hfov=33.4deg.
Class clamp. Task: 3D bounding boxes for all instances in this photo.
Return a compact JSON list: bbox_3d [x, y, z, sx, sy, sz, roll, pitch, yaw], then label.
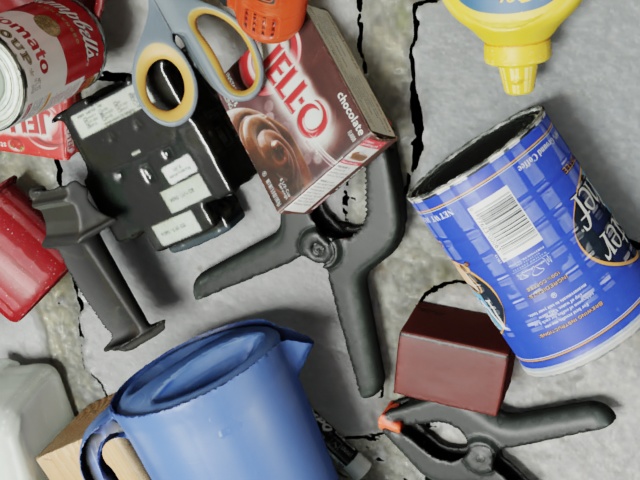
[{"bbox_3d":[0.127,0.163,0.788,0.172,0.039,0.120,7,103,24],"label":"clamp"},{"bbox_3d":[-0.005,0.001,0.770,0.165,0.036,0.210,23,120,13],"label":"clamp"}]

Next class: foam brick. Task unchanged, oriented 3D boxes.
[{"bbox_3d":[0.098,0.083,0.758,0.078,0.053,0.051,11,116,18],"label":"foam brick"}]

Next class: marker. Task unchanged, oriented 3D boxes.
[{"bbox_3d":[-0.008,0.143,0.845,0.121,0.020,0.020,44,121,-2],"label":"marker"}]

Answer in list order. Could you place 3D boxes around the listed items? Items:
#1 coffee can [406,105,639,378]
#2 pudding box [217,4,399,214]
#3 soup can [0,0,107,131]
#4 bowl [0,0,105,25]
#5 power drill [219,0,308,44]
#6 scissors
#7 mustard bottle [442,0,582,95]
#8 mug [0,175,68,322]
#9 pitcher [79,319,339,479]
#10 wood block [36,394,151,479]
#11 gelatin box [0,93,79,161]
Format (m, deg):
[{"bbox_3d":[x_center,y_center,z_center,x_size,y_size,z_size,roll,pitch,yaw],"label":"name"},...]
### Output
[{"bbox_3d":[0.136,0.001,0.677,0.103,0.102,0.140,-31,99,29],"label":"coffee can"},{"bbox_3d":[-0.011,-0.087,0.707,0.090,0.039,0.113,-40,68,31],"label":"pudding box"},{"bbox_3d":[-0.192,-0.115,0.687,0.068,0.102,0.068,8,115,17],"label":"soup can"},{"bbox_3d":[-0.210,-0.196,0.750,0.162,0.055,0.162,8,115,18],"label":"bowl"},{"bbox_3d":[-0.084,-0.205,0.612,0.187,0.057,0.184,23,150,5],"label":"power drill"},{"bbox_3d":[-0.119,-0.160,0.704,0.096,0.016,0.202,-42,87,8],"label":"scissors"},{"bbox_3d":[0.113,-0.181,0.630,0.096,0.058,0.191,2,113,21],"label":"mustard bottle"},{"bbox_3d":[-0.246,0.013,0.847,0.081,0.093,0.117,43,151,-7],"label":"mug"},{"bbox_3d":[-0.054,0.194,0.781,0.149,0.144,0.243,-11,108,41],"label":"pitcher"},{"bbox_3d":[-0.129,0.229,0.890,0.091,0.090,0.206,-25,102,27],"label":"wood block"},{"bbox_3d":[-0.227,-0.103,0.813,0.089,0.030,0.073,11,116,17],"label":"gelatin box"}]
